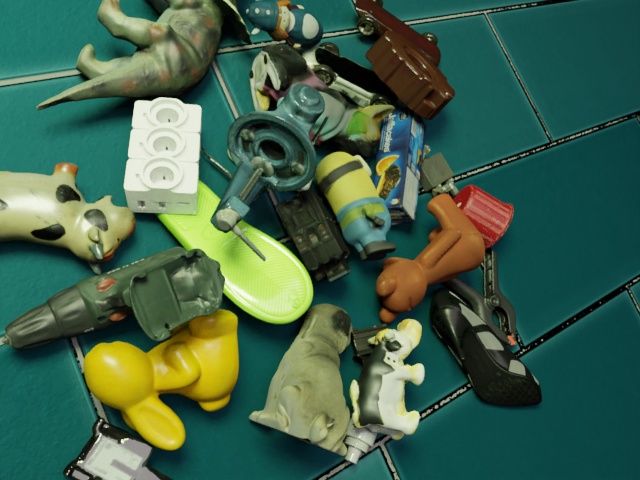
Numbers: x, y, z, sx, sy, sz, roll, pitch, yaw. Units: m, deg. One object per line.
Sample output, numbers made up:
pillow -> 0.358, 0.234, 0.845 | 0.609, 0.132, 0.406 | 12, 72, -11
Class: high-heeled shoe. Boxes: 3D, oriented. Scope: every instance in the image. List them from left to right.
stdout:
high-heeled shoe -> 0.275, 0.180, 0.898 | 0.248, 0.086, 0.145 | 36, 29, -29

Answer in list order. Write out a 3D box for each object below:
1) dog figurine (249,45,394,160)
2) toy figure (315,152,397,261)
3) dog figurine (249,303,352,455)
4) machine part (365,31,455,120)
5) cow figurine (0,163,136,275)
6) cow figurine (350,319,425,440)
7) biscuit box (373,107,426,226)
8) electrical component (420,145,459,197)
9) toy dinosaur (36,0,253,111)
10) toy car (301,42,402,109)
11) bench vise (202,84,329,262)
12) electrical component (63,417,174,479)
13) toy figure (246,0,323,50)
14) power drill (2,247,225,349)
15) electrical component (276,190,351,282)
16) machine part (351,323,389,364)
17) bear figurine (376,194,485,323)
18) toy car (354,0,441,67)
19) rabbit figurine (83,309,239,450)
dog figurine -> 0.009, -0.220, 0.877 | 0.219, 0.108, 0.191 | -4, 72, -30
toy figure -> 0.055, -0.055, 0.827 | 0.089, 0.082, 0.180 | 8, 57, -49
dog figurine -> 0.002, 0.166, 0.707 | 0.121, 0.172, 0.190 | 31, 69, -25
machine part -> 0.160, -0.288, 0.933 | 0.179, 0.056, 0.179 | 31, 34, -23
cow figurine -> -0.330, -0.027, 0.664 | 0.195, 0.085, 0.127 | 4, 65, -26
cow figurine -> 0.092, 0.185, 0.756 | 0.098, 0.068, 0.167 | 17, 63, -11
biscuit box -> 0.133, -0.127, 0.913 | 0.059, 0.063, 0.202 | 40, 52, -48
electrical component -> 0.206, -0.120, 0.965 | 0.078, 0.045, 0.102 | -22, 83, -27
toy dinosaur -> -0.217, -0.290, 0.794 | 0.192, 0.131, 0.405 | 30, 69, -13
toy car -> 0.057, -0.280, 0.945 | 0.201, 0.056, 0.073 | 21, 58, -18
bench vise -> -0.084, -0.088, 0.699 | 0.128, 0.224, 0.241 | 41, 46, -19
electrical component -> -0.228, 0.267, 0.631 | 0.119, 0.048, 0.075 | 32, 62, -12
toy figure -> -0.052, -0.341, 0.841 | 0.154, 0.058, 0.064 | -11, 80, -56
power drill -> -0.220, 0.071, 0.615 | 0.232, 0.207, 0.086 | -26, 97, -41
electrical component -> -0.002, -0.002, 0.786 | 0.058, 0.115, 0.134 | -28, 86, 9
machine part -> 0.090, 0.196, 0.807 | 0.084, 0.039, 0.139 | -1, 72, -34
bear figurine -> 0.158, 0.035, 0.859 | 0.196, 0.120, 0.132 | -27, 48, -6
toy car -> 0.146, -0.390, 1.024 | 0.202, 0.053, 0.089 | 25, 59, -20
rabbit figurine -> -0.195, 0.160, 0.646 | 0.173, 0.122, 0.162 | 2, 92, -41
